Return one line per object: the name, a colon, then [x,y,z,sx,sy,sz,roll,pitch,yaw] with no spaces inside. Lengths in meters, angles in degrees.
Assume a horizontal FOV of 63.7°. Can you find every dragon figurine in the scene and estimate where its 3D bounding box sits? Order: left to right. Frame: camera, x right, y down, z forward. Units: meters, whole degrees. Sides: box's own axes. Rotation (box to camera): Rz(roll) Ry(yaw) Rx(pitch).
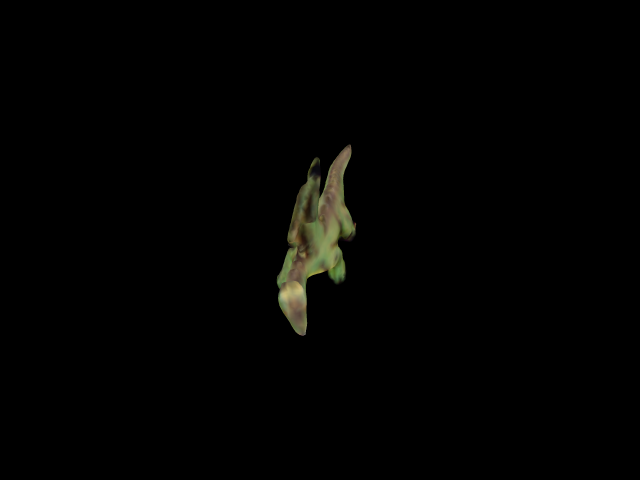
dragon figurine: [0.003,-0.043,0.850,0.122,0.418,0.238,11,-23,4]
